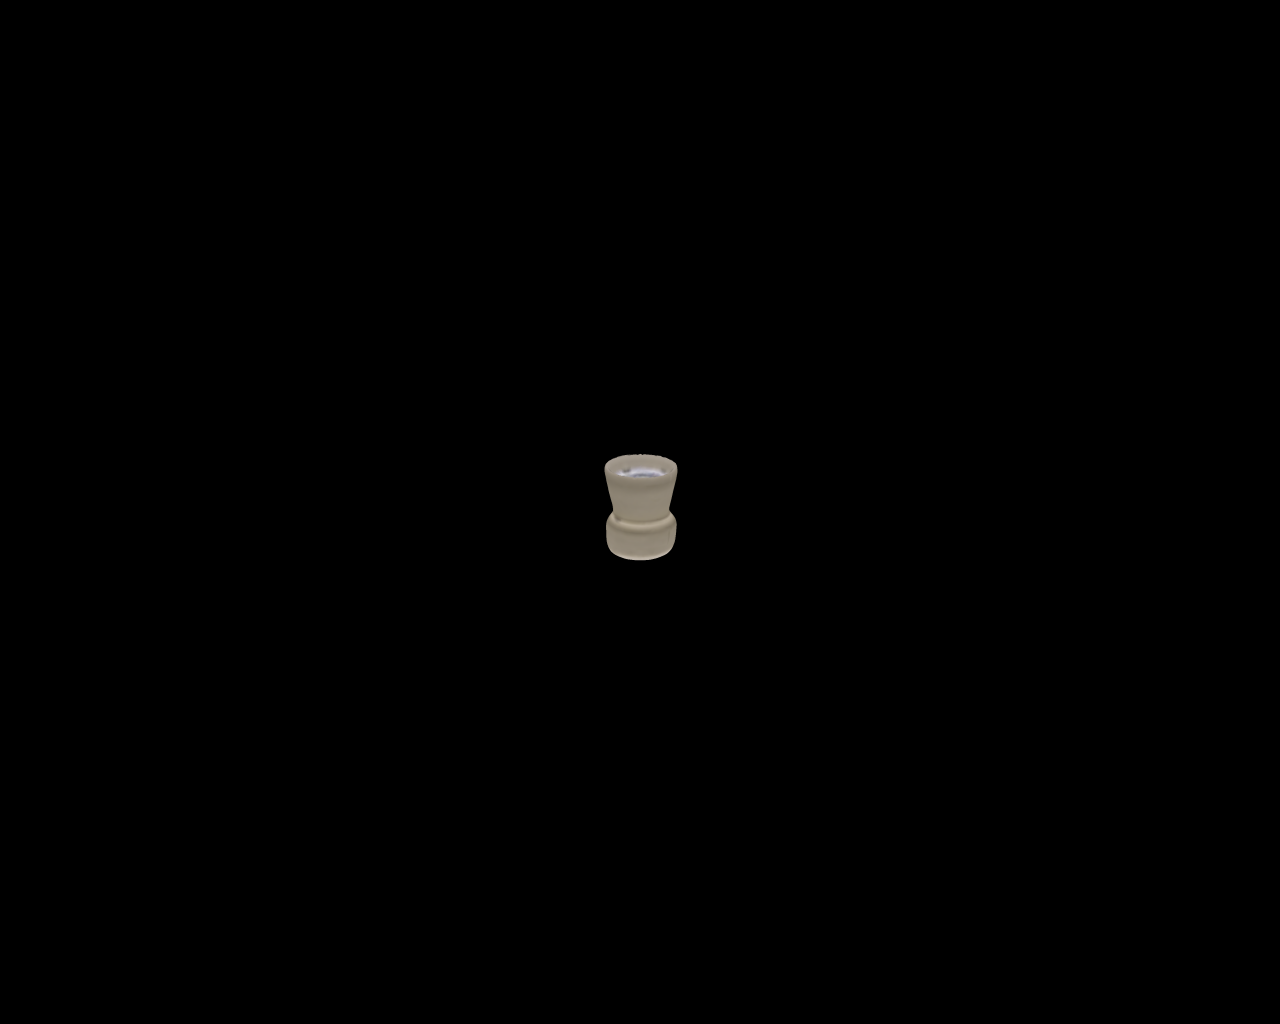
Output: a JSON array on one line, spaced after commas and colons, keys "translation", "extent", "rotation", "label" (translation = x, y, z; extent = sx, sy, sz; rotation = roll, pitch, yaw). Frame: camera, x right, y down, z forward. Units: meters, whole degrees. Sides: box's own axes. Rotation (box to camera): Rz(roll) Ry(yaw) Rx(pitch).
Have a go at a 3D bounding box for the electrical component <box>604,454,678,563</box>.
[{"translation": [0.001, -0.003, 0.650], "extent": [0.045, 0.055, 0.045], "rotation": [0, 22, 0], "label": "electrical component"}]
